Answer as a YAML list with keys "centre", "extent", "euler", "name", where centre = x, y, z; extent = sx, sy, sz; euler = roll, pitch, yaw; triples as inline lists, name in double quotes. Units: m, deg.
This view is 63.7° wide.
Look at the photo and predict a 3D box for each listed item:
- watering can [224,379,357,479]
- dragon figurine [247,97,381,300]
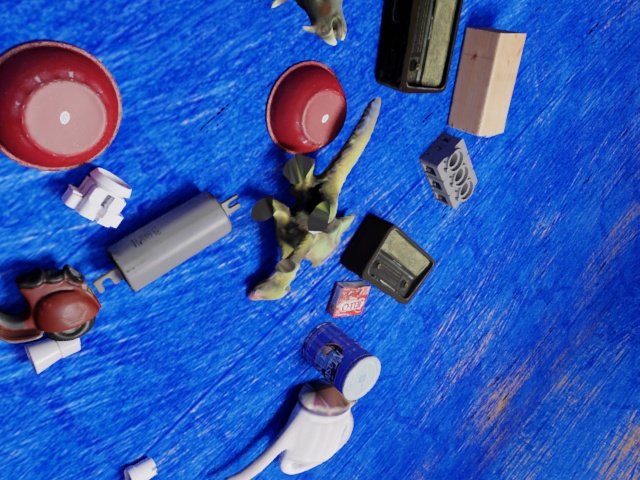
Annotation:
- centre: [-0.041, 0.431, 1.144]
  extent: [0.347, 0.105, 0.222]
  euler: [3, 110, -44]
  name: "watering can"
- centre: [0.003, -0.047, 0.928]
  extent: [0.411, 0.123, 0.240]
  euler: [-50, 162, -1]
  name: "dragon figurine"
